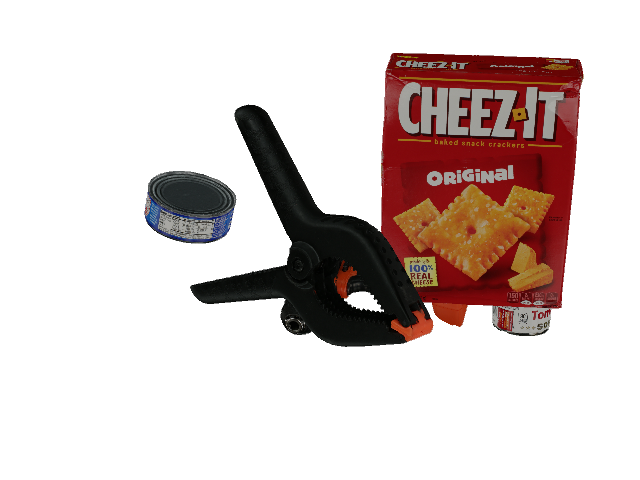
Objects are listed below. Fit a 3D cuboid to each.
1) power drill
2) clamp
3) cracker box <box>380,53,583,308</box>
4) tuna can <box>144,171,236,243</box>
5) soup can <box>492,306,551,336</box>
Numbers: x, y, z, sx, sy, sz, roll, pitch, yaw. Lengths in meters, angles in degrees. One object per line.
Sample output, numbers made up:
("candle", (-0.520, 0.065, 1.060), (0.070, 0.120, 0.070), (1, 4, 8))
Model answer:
("power drill", (0.063, 0.047, 1.136), (0.188, 0.057, 0.184), (5, 31, 15))
("clamp", (-0.007, 0.004, 0.763), (0.210, 0.165, 0.036), (25, 25, 34))
("cracker box", (0.136, -0.049, 0.932), (0.164, 0.214, 0.072), (3, 23, 8))
("tuna can", (-0.126, -0.032, 1.031), (0.086, 0.034, 0.086), (11, 29, -6))
("soup can", (0.235, 0.052, 1.233), (0.068, 0.102, 0.068), (1, 17, -1))
